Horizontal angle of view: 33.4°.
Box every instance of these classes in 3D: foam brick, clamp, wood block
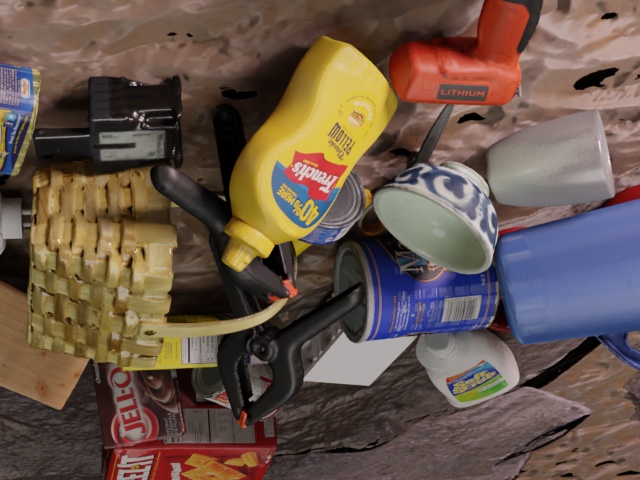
[{"bbox_3d":[-0.191,0.173,1.264,0.078,0.053,0.051,-17,146,14],"label":"foam brick"},{"bbox_3d":[-0.074,-0.017,0.875,0.039,0.171,0.120,-14,-164,42],"label":"clamp"},{"bbox_3d":[-0.043,0.099,1.058,0.165,0.036,0.210,17,116,19],"label":"clamp"},{"bbox_3d":[-0.323,0.079,1.026,0.091,0.090,0.205,21,169,41],"label":"wood block"}]

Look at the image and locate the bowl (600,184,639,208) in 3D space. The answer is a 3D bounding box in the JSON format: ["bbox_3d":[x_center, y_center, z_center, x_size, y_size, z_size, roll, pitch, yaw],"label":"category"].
[{"bbox_3d":[0.337,-0.011,1.101,0.162,0.055,0.162,-6,147,-4],"label":"bowl"}]

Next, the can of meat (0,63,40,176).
[{"bbox_3d":[-0.270,-0.097,0.830,0.083,0.057,0.102,7,145,-26],"label":"can of meat"}]

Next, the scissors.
[{"bbox_3d":[0.105,-0.060,1.010,0.096,0.016,0.202,10,143,-28],"label":"scissors"}]

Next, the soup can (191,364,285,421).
[{"bbox_3d":[-0.094,0.169,1.265,0.069,0.068,0.102,-28,142,27],"label":"soup can"}]

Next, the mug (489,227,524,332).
[{"bbox_3d":[0.211,0.046,1.135,0.093,0.081,0.117,-15,146,9],"label":"mug"}]

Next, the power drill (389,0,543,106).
[{"bbox_3d":[0.112,-0.181,0.789,0.184,0.057,0.188,1,146,-15],"label":"power drill"}]

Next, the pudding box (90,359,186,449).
[{"bbox_3d":[-0.205,0.172,1.204,0.090,0.113,0.039,-11,173,2],"label":"pudding box"}]

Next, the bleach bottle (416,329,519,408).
[{"bbox_3d":[0.159,0.138,1.226,0.103,0.068,0.250,-23,159,14],"label":"bleach bottle"}]

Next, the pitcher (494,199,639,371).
[{"bbox_3d":[0.292,0.035,0.985,0.243,0.149,0.145,-12,134,14],"label":"pitcher"}]

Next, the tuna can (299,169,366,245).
[{"bbox_3d":[-0.004,-0.039,0.953,0.086,0.086,0.034,8,145,-24],"label":"tuna can"}]

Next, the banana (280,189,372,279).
[{"bbox_3d":[-0.024,0.004,1.063,0.069,0.037,0.198,-4,151,-35],"label":"banana"}]

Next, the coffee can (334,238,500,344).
[{"bbox_3d":[0.096,0.047,1.078,0.140,0.103,0.103,-5,147,-17],"label":"coffee can"}]

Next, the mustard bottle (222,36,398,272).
[{"bbox_3d":[-0.018,-0.059,0.843,0.191,0.058,0.096,-56,141,-7],"label":"mustard bottle"}]

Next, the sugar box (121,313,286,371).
[{"bbox_3d":[-0.127,0.107,1.146,0.176,0.048,0.093,-4,-171,-11],"label":"sugar box"}]

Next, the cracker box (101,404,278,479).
[{"bbox_3d":[-0.176,0.283,1.416,0.213,0.072,0.164,2,145,-15],"label":"cracker box"}]
